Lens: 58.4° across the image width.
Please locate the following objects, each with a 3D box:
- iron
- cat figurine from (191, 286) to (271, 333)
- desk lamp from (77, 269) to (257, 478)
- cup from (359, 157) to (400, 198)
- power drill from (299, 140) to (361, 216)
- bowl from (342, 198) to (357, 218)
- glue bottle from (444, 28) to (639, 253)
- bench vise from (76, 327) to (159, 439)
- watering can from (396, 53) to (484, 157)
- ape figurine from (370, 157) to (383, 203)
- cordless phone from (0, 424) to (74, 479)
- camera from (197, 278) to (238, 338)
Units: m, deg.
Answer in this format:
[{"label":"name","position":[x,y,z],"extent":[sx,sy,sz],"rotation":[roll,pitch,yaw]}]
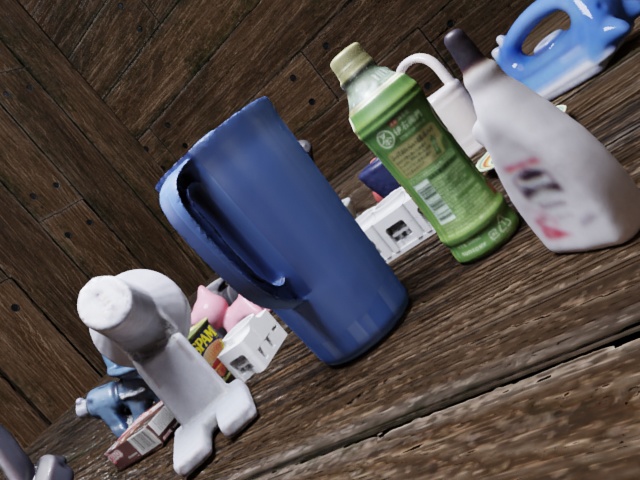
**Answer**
[{"label":"iron","position":[0.347,-0.299,0.881],"extent":[0.119,0.141,0.257],"rotation":[-44,9,-34]},{"label":"cat figurine","position":[-0.168,0.122,1.010],"extent":[0.127,0.118,0.067],"rotation":[-38,7,12]},{"label":"desk lamp","position":[-0.179,0.126,0.647],"extent":[0.118,0.213,0.203],"rotation":[-41,7,-12]},{"label":"cup","position":[0.133,-0.109,0.989],"extent":[0.091,0.095,0.118],"rotation":[-33,10,44]},{"label":"power drill","position":[-0.008,-0.101,1.209],"extent":[0.076,0.208,0.229],"rotation":[-42,8,-19]},{"label":"bowl","position":[0.009,0.004,1.011],"extent":[0.167,0.075,0.167],"rotation":[-39,7,6]},{"label":"glue bottle","position":[0.138,-0.068,0.382],"extent":[0.037,0.173,0.078],"rotation":[-43,8,-23]},{"label":"bench vise","position":[-0.322,0.198,0.916],"extent":[0.208,0.220,0.121],"rotation":[-42,8,-15]},{"label":"watering can","position":[0.200,-0.224,0.962],"extent":[0.100,0.194,0.173],"rotation":[-36,8,27]},{"label":"ape figurine","position":[0.125,-0.113,1.071],"extent":[0.077,0.092,0.076],"rotation":[-38,7,13]},{"label":"cordless phone","position":[-0.390,0.303,0.749],"extent":[0.094,0.185,0.147],"rotation":[-45,9,-39]},{"label":"camera","position":[-0.180,0.123,1.138],"extent":[0.136,0.101,0.143],"rotation":[-37,8,21]}]
